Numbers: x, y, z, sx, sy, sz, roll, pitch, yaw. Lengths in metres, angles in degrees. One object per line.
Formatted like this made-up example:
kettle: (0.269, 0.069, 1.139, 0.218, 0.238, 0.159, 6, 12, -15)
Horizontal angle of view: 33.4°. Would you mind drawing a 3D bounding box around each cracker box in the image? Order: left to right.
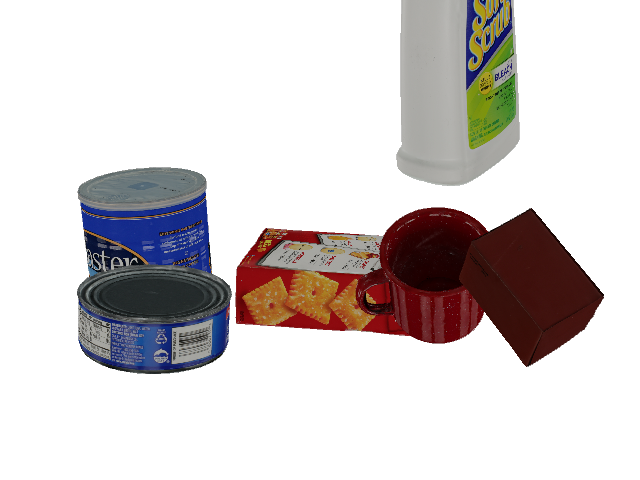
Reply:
cracker box: (0.029, 0.044, 1.139, 0.214, 0.072, 0.164, 4, 15, 6)

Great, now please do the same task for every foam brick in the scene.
foam brick: (0.135, 0.030, 0.691, 0.051, 0.078, 0.053, -27, -26, -17)

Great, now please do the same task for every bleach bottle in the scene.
bleach bottle: (0.093, -0.171, 0.746, 0.068, 0.251, 0.102, 18, 38, 37)

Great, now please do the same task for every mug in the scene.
mug: (0.086, 0.036, 0.896, 0.117, 0.093, 0.081, -16, -39, -5)

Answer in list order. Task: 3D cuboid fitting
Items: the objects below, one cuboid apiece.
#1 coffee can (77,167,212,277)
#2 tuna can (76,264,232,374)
coffee can: (-0.140, 0.020, 0.877, 0.103, 0.140, 0.103, -2, 19, 1)
tuna can: (-0.093, 0.043, 0.602, 0.086, 0.034, 0.086, 3, 18, -1)
